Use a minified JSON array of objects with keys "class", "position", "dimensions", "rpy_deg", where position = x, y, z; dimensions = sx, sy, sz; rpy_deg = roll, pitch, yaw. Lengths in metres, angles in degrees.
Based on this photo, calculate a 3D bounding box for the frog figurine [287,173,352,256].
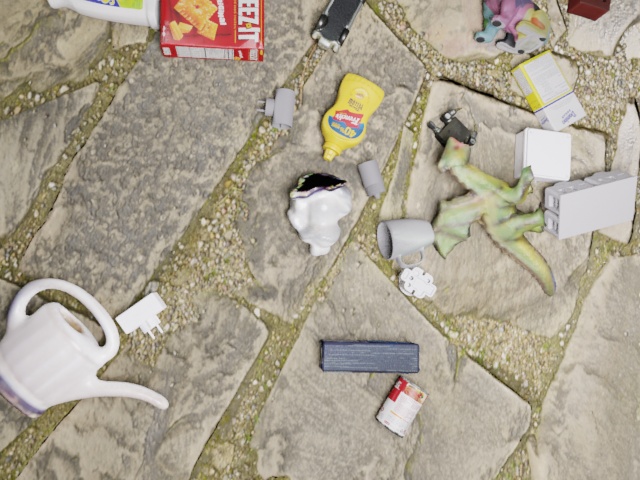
[{"class":"frog figurine","position":[0.003,-0.054,1.070],"dimensions":[0.138,0.124,0.156],"rpy_deg":[-22,124,-17]}]

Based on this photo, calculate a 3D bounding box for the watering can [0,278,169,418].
[{"class":"watering can","position":[-0.463,0.238,0.954],"dimensions":[0.225,0.103,0.348],"rpy_deg":[-40,89,-9]}]

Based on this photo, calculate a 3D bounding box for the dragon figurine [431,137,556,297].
[{"class":"dragon figurine","position":[0.358,-0.031,1.110],"dimensions":[0.242,0.124,0.406],"rpy_deg":[-15,104,12]}]
